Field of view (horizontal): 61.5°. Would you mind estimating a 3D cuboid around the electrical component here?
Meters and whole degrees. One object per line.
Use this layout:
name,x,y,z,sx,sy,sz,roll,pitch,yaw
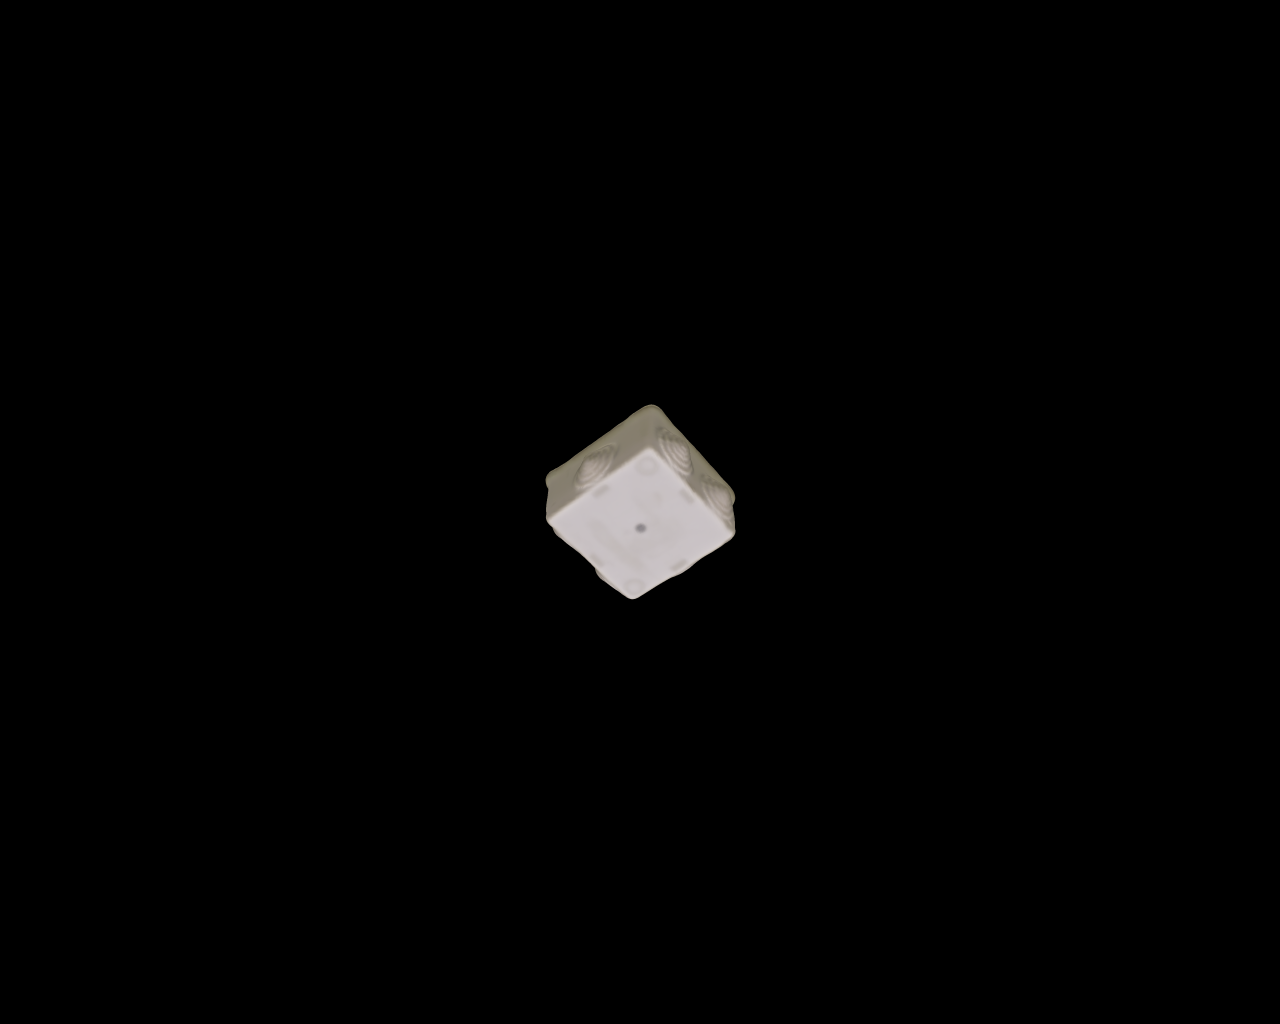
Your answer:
electrical component,0.001,-0.003,0.650,0.099,0.099,0.048,-33,28,20
